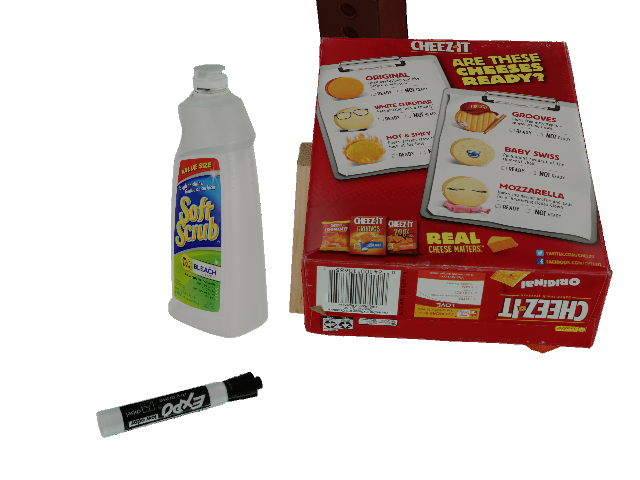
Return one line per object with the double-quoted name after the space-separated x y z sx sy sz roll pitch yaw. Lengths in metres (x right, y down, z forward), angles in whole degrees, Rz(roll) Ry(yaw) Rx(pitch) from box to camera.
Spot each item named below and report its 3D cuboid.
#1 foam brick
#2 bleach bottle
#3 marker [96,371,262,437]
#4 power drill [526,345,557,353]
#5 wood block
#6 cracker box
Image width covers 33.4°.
0.032 -0.170 0.796 0.053 0.051 0.078 18 -33 20 "foam brick"
-0.102 -0.039 0.997 0.103 0.251 0.067 17 29 38 "bleach bottle"
-0.099 0.117 0.767 0.121 0.020 0.020 -13 4 -20 "marker"
0.118 0.046 0.885 0.188 0.057 0.184 10 17 40 "power drill"
0.010 -0.014 1.388 0.090 0.206 0.091 4 25 1 "wood block"
0.076 -0.036 0.649 0.164 0.072 0.213 2 44 2 "cracker box"
